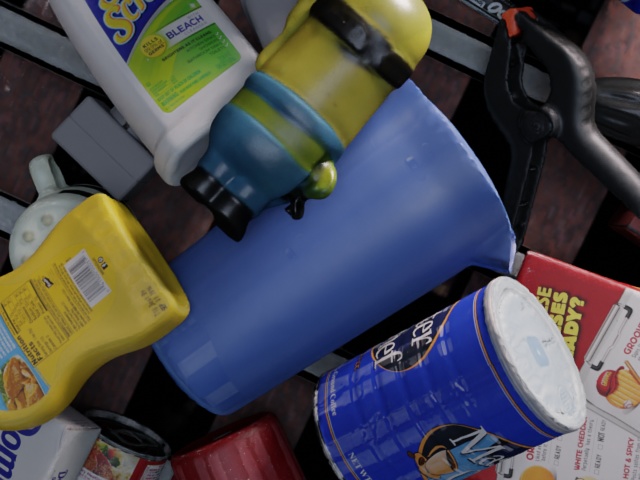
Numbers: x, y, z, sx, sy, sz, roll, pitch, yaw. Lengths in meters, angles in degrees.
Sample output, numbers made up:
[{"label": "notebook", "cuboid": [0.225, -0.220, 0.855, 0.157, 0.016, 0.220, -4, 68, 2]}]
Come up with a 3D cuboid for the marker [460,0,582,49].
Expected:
[{"label": "marker", "cuboid": [0.135, -0.158, 0.755, 0.121, 0.020, 0.020, 32, 93, -2]}]

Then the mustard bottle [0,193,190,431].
[{"label": "mustard bottle", "cuboid": [-0.182, 0.063, 0.670, 0.191, 0.058, 0.096, -37, 76, 5]}]

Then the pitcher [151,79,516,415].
[{"label": "pitcher", "cuboid": [-0.005, 0.001, 0.720, 0.243, 0.149, 0.145, -35, 118, 5]}]

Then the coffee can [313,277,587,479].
[{"label": "coffee can", "cuboid": [0.081, 0.100, 0.677, 0.140, 0.102, 0.103, -32, 93, 27]}]

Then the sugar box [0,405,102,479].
[{"label": "sugar box", "cuboid": [-0.244, 0.125, 0.732, 0.176, 0.048, 0.093, 28, 93, 23]}]

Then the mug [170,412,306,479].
[{"label": "mug", "cuboid": [-0.061, 0.176, 0.751, 0.117, 0.093, 0.081, -25, 88, 37]}]

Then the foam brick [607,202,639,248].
[{"label": "foam brick", "cuboid": [0.252, -0.010, 0.748, 0.078, 0.053, 0.051, 33, 93, -3]}]

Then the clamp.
[{"label": "clamp", "cuboid": [0.151, -0.072, 0.737, 0.120, 0.039, 0.171, -25, 83, 32]}]

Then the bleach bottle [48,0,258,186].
[{"label": "bleach bottle", "cuboid": [-0.139, -0.161, 0.717, 0.102, 0.068, 0.251, -38, 79, -17]}]

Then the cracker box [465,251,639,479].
[{"label": "cracker box", "cuboid": [0.216, 0.119, 0.717, 0.214, 0.072, 0.164, 21, 93, 20]}]

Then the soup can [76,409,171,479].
[{"label": "soup can", "cuboid": [-0.157, 0.181, 0.754, 0.068, 0.068, 0.102, 26, 94, -1]}]
